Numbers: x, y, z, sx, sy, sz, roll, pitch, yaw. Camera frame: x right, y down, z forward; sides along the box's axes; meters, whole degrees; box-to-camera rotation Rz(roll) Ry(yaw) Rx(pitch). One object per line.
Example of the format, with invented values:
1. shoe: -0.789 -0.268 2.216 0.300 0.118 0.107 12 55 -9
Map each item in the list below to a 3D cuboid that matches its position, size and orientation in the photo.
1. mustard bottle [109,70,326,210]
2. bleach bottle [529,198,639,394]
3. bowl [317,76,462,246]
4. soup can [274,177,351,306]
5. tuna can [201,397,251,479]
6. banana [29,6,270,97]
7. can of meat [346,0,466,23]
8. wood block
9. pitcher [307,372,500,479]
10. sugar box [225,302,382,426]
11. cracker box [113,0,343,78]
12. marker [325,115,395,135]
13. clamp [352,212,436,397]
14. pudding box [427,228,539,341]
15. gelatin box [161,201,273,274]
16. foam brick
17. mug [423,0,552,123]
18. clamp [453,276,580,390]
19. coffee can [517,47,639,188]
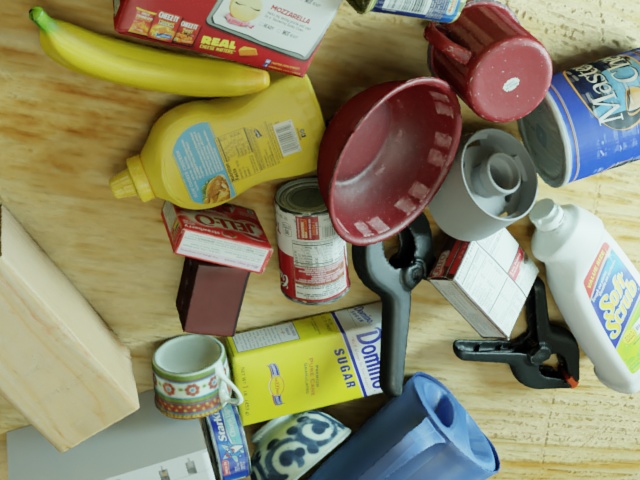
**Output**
1. mustard bottle: -0.091 -0.078 0.928 0.191 0.058 0.096 -22 127 -4
2. bleach bottle: 0.285 0.053 1.122 0.102 0.068 0.250 -49 123 -9
3. bowl: 0.050 -0.077 0.929 0.161 0.055 0.162 -30 139 -31
4. soup can: -0.007 0.001 0.999 0.068 0.068 0.102 -11 123 -12
5. tuna can: -0.097 0.203 1.086 0.033 0.086 0.086 -13 124 -13
6. banana: -0.142 -0.143 0.867 0.197 0.070 0.037 11 87 -21
7. can of meat: 0.064 -0.217 0.866 0.083 0.102 0.057 4 120 -23
8. wood block: -0.259 0.082 0.955 0.090 0.091 0.206 -31 126 3
9. pitcher: 0.060 0.265 1.147 0.243 0.145 0.149 -44 118 15
10. sugar box: -0.004 0.126 1.092 0.176 0.048 0.093 -11 123 -10
11. cracker box: -0.048 -0.239 0.805 0.164 0.072 0.214 10 132 -24
12. marker: 0.063 -0.104 0.985 0.121 0.020 0.020 0 121 -18
13. clamp: 0.079 0.041 1.042 0.164 0.036 0.210 -49 124 -22
14. pudding box: 0.165 0.034 1.067 0.113 0.039 0.090 44 64 -32
15. gelatin box: -0.093 -0.008 0.962 0.089 0.073 0.030 13 115 -24
16. foam brick: -0.102 0.044 1.005 0.051 0.053 0.078 4 118 -21
17. mug: 0.143 -0.159 0.938 0.117 0.081 0.093 22 112 -28
18. clamp: 0.236 0.108 1.163 0.171 0.039 0.120 27 115 -35
19. coffee can: 0.268 -0.118 0.992 0.140 0.103 0.103 -18 125 -7
